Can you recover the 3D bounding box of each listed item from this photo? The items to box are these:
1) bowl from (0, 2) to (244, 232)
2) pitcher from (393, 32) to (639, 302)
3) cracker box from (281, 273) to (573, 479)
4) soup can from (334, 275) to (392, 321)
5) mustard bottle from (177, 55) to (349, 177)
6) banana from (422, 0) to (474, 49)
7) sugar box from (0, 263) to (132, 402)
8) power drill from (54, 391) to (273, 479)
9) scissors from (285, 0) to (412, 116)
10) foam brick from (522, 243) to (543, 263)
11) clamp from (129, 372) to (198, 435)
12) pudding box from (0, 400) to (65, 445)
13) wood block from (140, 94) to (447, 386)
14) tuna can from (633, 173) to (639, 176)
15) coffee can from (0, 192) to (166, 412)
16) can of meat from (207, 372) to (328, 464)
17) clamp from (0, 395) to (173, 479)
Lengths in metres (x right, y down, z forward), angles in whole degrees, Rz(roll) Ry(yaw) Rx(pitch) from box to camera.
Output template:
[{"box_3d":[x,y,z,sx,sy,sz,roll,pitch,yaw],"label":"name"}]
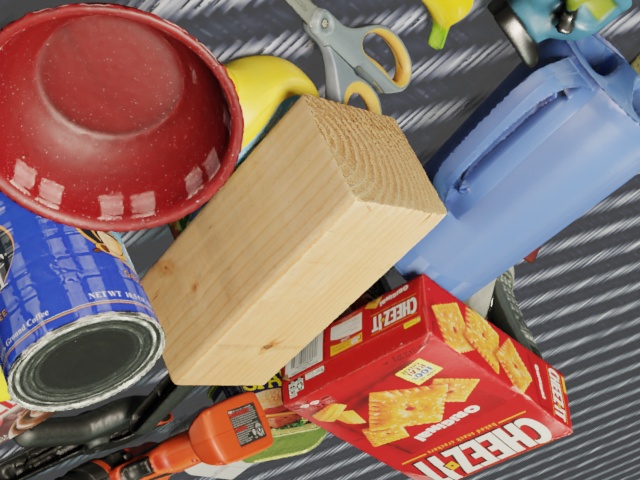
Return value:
[{"box_3d":[-0.126,-0.081,0.631,0.162,0.055,0.162,-2,132,-3],"label":"bowl"},{"box_3d":[0.155,-0.056,0.872,0.149,0.145,0.243,35,121,-18],"label":"pitcher"},{"box_3d":[0.095,0.134,0.943,0.164,0.072,0.213,-30,131,31],"label":"cracker box"},{"box_3d":[0.006,0.058,0.972,0.102,0.068,0.068,-39,148,18],"label":"soup can"},{"box_3d":[-0.038,-0.076,0.742,0.096,0.058,0.191,-46,147,11],"label":"mustard bottle"},{"box_3d":[0.045,-0.170,0.686,0.197,0.037,0.070,11,120,-48],"label":"banana"},{"box_3d":[-0.223,0.068,0.783,0.175,0.048,0.093,-10,116,-28],"label":"sugar box"},{"box_3d":[-0.151,0.204,0.987,0.188,0.057,0.184,-25,174,25],"label":"power drill"},{"box_3d":[-0.001,-0.122,0.703,0.201,0.016,0.096,14,88,-52],"label":"scissors"},{"box_3d":[0.183,-0.028,0.981,0.051,0.053,0.078,22,95,-54],"label":"foam brick"},{"box_3d":[-0.094,0.090,0.919,0.209,0.036,0.164,-15,134,-10],"label":"clamp"},{"box_3d":[-0.255,0.122,0.875,0.113,0.039,0.090,-30,148,0],"label":"pudding box"},{"box_3d":[-0.025,0.008,0.731,0.090,0.090,0.206,8,137,-45],"label":"wood block"},{"box_3d":[0.310,-0.102,1.021,0.086,0.034,0.086,-21,149,-14],"label":"tuna can"},{"box_3d":[-0.173,0.026,0.699,0.102,0.140,0.103,-21,149,-14],"label":"coffee can"},{"box_3d":[-0.051,0.174,1.081,0.101,0.084,0.058,-3,141,-37],"label":"can of meat"},{"box_3d":[-0.224,0.186,1.000,0.171,0.039,0.120,-5,156,-39],"label":"clamp"}]
